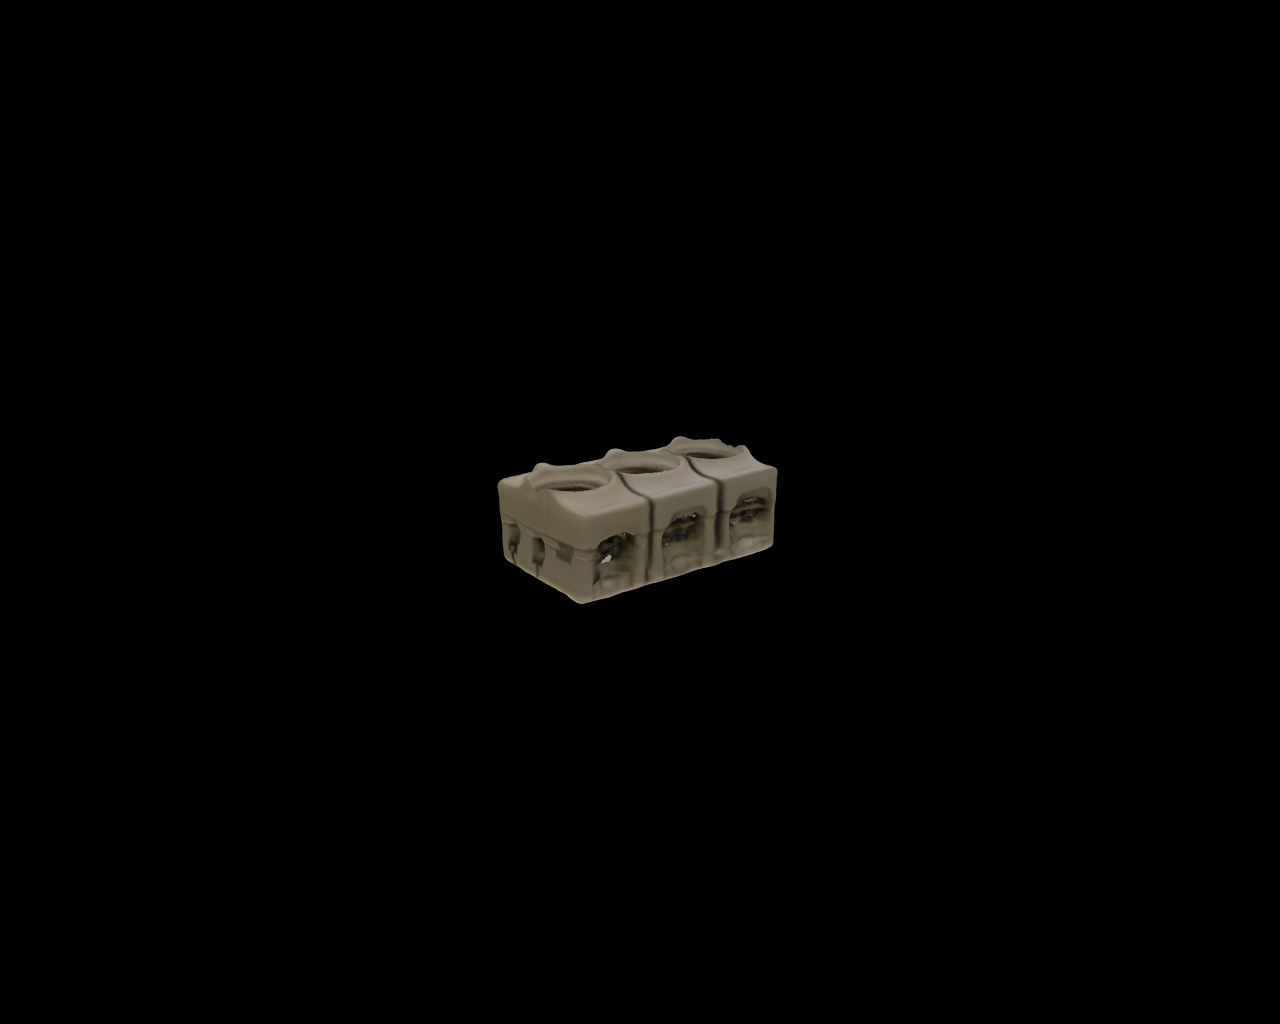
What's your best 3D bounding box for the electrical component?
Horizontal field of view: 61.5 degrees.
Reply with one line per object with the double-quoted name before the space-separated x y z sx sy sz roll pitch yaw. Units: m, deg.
"electrical component" 0.001 -0.003 0.650 0.150 0.061 0.089 -14 22 -36
